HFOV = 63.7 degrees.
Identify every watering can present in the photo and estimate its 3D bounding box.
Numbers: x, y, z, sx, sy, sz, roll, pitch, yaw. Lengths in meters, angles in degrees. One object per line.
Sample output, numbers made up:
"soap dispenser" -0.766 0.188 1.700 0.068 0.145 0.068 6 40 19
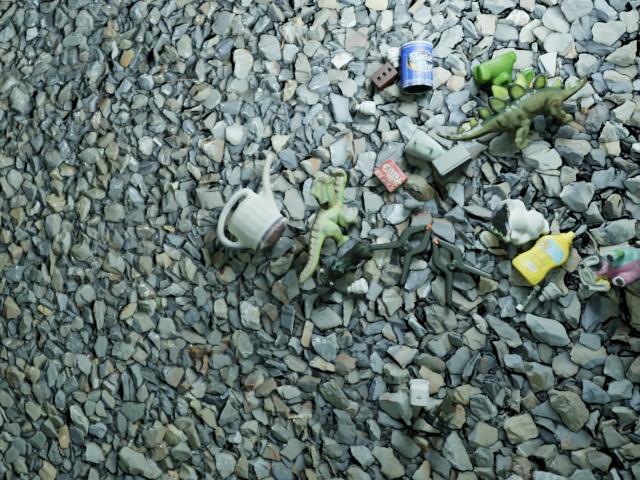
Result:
"watering can" -0.201 -0.100 1.736 0.226 0.104 0.346 38 96 12

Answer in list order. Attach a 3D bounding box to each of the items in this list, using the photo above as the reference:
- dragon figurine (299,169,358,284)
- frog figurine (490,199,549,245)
"dragon figurine" 0.005 -0.080 1.592 0.122 0.419 0.238 0 127 28
"frog figurine" 0.603 -0.056 1.555 0.160 0.121 0.139 -3 76 -22
